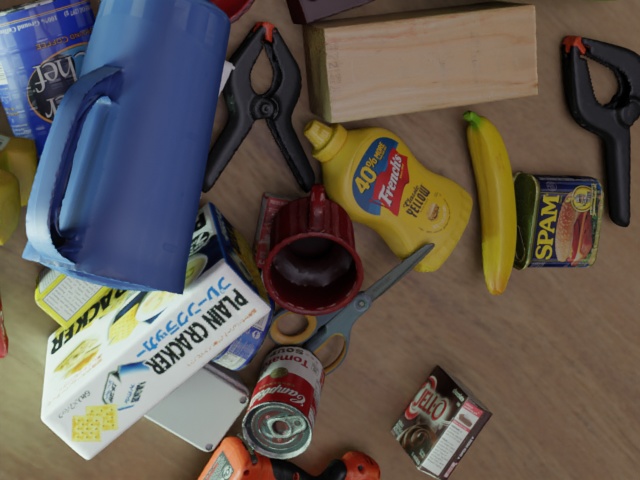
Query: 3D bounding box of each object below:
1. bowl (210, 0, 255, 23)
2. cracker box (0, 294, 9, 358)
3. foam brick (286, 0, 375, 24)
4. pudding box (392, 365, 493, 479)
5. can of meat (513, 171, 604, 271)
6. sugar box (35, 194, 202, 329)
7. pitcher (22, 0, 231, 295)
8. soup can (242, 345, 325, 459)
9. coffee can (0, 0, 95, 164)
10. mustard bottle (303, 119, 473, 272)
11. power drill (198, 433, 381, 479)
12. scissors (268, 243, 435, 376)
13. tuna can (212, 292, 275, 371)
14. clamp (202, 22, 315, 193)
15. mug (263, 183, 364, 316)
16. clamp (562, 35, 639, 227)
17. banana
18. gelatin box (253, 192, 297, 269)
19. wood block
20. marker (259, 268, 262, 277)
[{"bbox_3d":[-0.120,-0.265,0.973,0.162,0.055,0.162,-3,104,-13],"label":"bowl"},{"bbox_3d":[-0.381,0.009,0.966,0.164,0.072,0.214,-7,106,-12],"label":"cracker box"},{"bbox_3d":[0.008,-0.242,1.012,0.078,0.051,0.053,-21,107,-8],"label":"foam brick"},{"bbox_3d":[0.125,0.190,1.115,0.039,0.113,0.090,33,93,-16],"label":"pudding box"},{"bbox_3d":[0.247,-0.020,1.125,0.083,0.057,0.102,1,104,-17],"label":"can of meat"},{"bbox_3d":[-0.189,-0.002,0.999,0.176,0.093,0.048,-42,109,-1],"label":"sugar box"},{"bbox_3d":[-0.154,-0.082,0.865,0.144,0.149,0.243,14,86,-21],"label":"pitcher"},{"bbox_3d":[-0.034,0.160,1.064,0.068,0.102,0.068,4,118,7],"label":"soup can"},{"bbox_3d":[-0.235,-0.142,0.948,0.102,0.103,0.140,-18,107,-9],"label":"coffee can"},{"bbox_3d":[0.060,-0.056,1.060,0.191,0.058,0.096,37,73,-21],"label":"mustard bottle"},{"bbox_3d":[-0.047,0.285,1.105,0.187,0.057,0.184,23,101,-36],"label":"power drill"},{"bbox_3d":[0.022,0.058,1.077,0.096,0.016,0.202,30,114,-9],"label":"scissors"},{"bbox_3d":[-0.079,0.085,1.052,0.033,0.086,0.086,27,95,-20],"label":"tuna can"},{"bbox_3d":[-0.049,-0.122,1.036,0.120,0.039,0.171,7,102,-30],"label":"clamp"},{"bbox_3d":[-0.007,0.001,1.005,0.093,0.081,0.117,1,122,-2],"label":"mug"},{"bbox_3d":[0.331,-0.139,1.126,0.164,0.036,0.210,-37,109,-3],"label":"clamp"},{"bbox_3d":[0.174,-0.045,1.098,0.069,0.037,0.198,-31,114,-45],"label":"banana"},{"bbox_3d":[-0.019,-0.004,1.075,0.089,0.030,0.073,9,101,-16],"label":"gelatin box"},{"bbox_3d":[0.095,-0.174,1.030,0.206,0.091,0.090,-9,105,-12],"label":"wood block"},{"bbox_3d":[-0.103,0.024,1.067,0.121,0.020,0.020,18,98,-17],"label":"marker"}]
